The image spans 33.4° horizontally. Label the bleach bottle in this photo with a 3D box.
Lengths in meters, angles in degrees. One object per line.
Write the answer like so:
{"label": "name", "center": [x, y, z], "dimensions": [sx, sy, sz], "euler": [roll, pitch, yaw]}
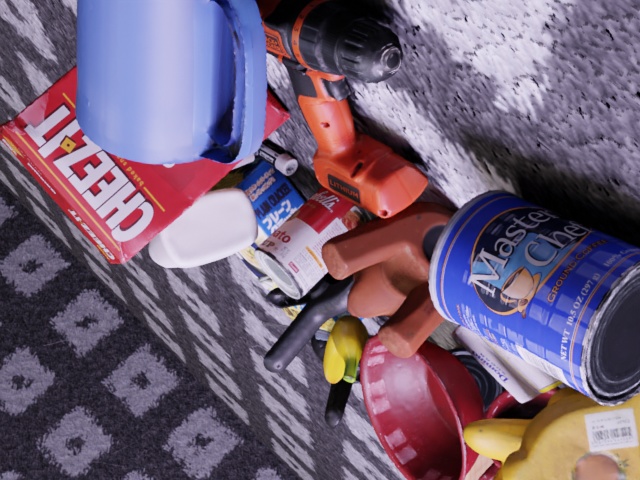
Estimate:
{"label": "bleach bottle", "center": [-0.146, -0.001, 1.159], "dimensions": [0.251, 0.102, 0.068], "euler": [-18, 89, 70]}

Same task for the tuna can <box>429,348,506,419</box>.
{"label": "tuna can", "center": [0.143, 0.151, 1.062], "dimensions": [0.086, 0.086, 0.034], "euler": [40, 161, 22]}

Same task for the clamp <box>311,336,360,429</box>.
{"label": "clamp", "center": [0.051, 0.162, 1.308], "dimensions": [0.164, 0.036, 0.210], "euler": [19, -149, -31]}

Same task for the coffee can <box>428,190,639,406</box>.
{"label": "coffee can", "center": [0.158, 0.035, 0.721], "dimensions": [0.140, 0.102, 0.102], "euler": [29, 156, 46]}

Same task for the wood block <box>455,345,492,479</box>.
{"label": "wood block", "center": [0.155, 0.211, 1.169], "dimensions": [0.091, 0.090, 0.206], "euler": [41, 163, 24]}

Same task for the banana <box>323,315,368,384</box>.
{"label": "banana", "center": [0.024, 0.114, 1.119], "dimensions": [0.037, 0.069, 0.198], "euler": [22, 171, 1]}

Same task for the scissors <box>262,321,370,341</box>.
{"label": "scissors", "center": [0.005, 0.112, 1.250], "dimensions": [0.202, 0.016, 0.096], "euler": [7, 179, 22]}

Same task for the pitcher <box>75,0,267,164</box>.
{"label": "pitcher", "center": [-0.101, -0.175, 0.740], "dimensions": [0.149, 0.145, 0.243], "euler": [7, 135, -2]}

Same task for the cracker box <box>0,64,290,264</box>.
{"label": "cracker box", "center": [-0.160, -0.107, 0.984], "dimensions": [0.164, 0.213, 0.072], "euler": [50, 164, -13]}

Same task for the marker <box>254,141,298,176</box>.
{"label": "marker", "center": [-0.069, -0.101, 1.120], "dimensions": [0.121, 0.020, 0.020], "euler": [34, 160, 36]}

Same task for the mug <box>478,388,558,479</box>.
{"label": "mug", "center": [0.194, 0.200, 1.005], "dimensions": [0.093, 0.117, 0.081], "euler": [42, 168, 27]}

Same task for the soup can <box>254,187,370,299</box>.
{"label": "soup can", "center": [-0.007, 0.001, 1.058], "dimensions": [0.068, 0.102, 0.068], "euler": [42, 163, 16]}

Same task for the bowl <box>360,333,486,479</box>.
{"label": "bowl", "center": [0.103, 0.153, 0.984], "dimensions": [0.162, 0.055, 0.162], "euler": [42, 142, 45]}

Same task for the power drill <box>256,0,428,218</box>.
{"label": "power drill", "center": [0.020, -0.106, 0.818], "dimensions": [0.185, 0.057, 0.187], "euler": [35, 157, 48]}

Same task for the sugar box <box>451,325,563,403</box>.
{"label": "sugar box", "center": [0.173, 0.081, 0.896], "dimensions": [0.093, 0.048, 0.176], "euler": [45, 167, 7]}

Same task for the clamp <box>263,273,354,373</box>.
{"label": "clamp", "center": [0.002, 0.052, 1.100], "dimensions": [0.039, 0.172, 0.120], "euler": [42, -163, -33]}
